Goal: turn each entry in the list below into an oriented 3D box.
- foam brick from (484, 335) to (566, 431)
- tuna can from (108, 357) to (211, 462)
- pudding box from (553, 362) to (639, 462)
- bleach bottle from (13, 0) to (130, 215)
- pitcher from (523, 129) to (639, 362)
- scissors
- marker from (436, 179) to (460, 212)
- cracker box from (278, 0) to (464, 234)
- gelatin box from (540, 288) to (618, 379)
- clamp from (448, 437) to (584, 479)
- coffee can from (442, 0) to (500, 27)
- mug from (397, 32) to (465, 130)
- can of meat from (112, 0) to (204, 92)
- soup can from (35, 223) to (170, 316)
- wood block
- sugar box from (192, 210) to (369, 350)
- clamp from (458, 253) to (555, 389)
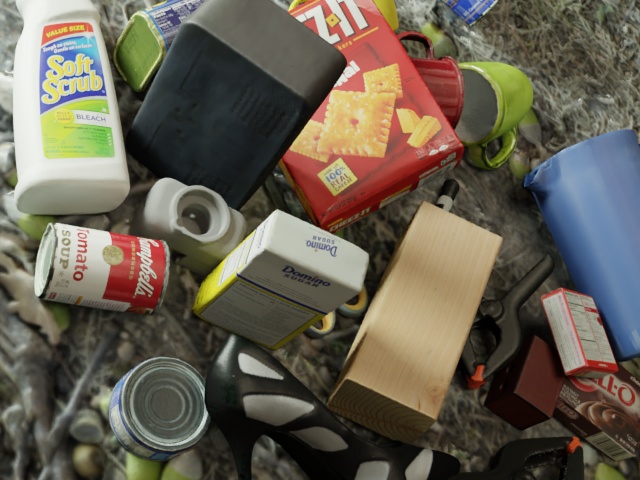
[{"bbox_3d":[0.215,0.147,1.105,0.051,0.053,0.078,35,54,-10],"label":"foam brick"},{"bbox_3d":[-0.136,0.145,0.920,0.086,0.034,0.086,12,62,-24],"label":"tuna can"},{"bbox_3d":[0.299,0.170,1.149,0.113,0.039,0.090,39,53,-8],"label":"pudding box"},{"bbox_3d":[-0.243,-0.148,0.984,0.102,0.068,0.251,-1,66,-29],"label":"bleach bottle"},{"bbox_3d":[0.342,0.005,1.199,0.243,0.149,0.144,70,17,10],"label":"pitcher"},{"bbox_3d":[-0.007,0.001,1.073,0.096,0.016,0.202,0,67,-31],"label":"scissors"},{"bbox_3d":[0.127,-0.020,1.156,0.020,0.020,0.121,34,55,-12],"label":"marker"},{"bbox_3d":[0.020,-0.134,1.069,0.164,0.072,0.214,-28,77,-7],"label":"cracker box"},{"bbox_3d":[0.270,0.098,1.114,0.073,0.030,0.089,14,55,-49],"label":"gelatin box"},{"bbox_3d":[0.186,0.243,1.037,0.165,0.036,0.209,34,39,21],"label":"clamp"},{"bbox_3d":[0.164,-0.340,1.277,0.140,0.103,0.102,42,54,-6],"label":"coffee can"},{"bbox_3d":[0.099,-0.169,1.164,0.081,0.093,0.117,1,89,-23],"label":"mug"},{"bbox_3d":[-0.145,-0.193,1.036,0.083,0.102,0.057,-30,85,-34],"label":"can of meat"},{"bbox_3d":[-0.189,0.025,0.927,0.102,0.069,0.068,11,63,-24],"label":"soup can"},{"bbox_3d":[0.093,0.079,1.027,0.091,0.090,0.206,25,61,0],"label":"wood block"},{"bbox_3d":[-0.038,0.039,0.937,0.093,0.176,0.048,25,57,-17],"label":"sugar box"},{"bbox_3d":[0.186,0.073,1.116,0.120,0.039,0.171,2,65,7],"label":"clamp"}]
